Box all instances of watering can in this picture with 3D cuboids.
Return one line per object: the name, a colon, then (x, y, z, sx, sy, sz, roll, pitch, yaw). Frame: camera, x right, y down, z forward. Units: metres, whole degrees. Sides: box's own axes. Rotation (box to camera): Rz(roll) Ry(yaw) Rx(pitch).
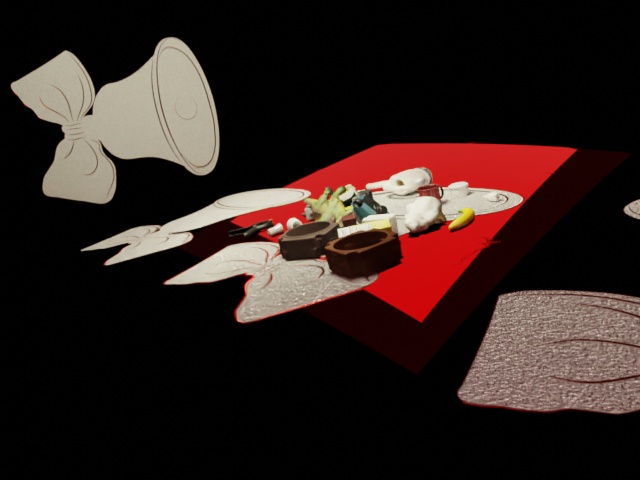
watering can: (0.384, -0.274, 2.436, 0.226, 0.103, 0.349, -19, 16, -25)

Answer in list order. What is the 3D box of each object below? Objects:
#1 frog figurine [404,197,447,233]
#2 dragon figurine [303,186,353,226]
frog figurine: (0.346, -0.088, 1.783, 0.160, 0.120, 0.139, -10, 29, -36)
dragon figurine: (0.007, -0.108, 2.140, 0.409, 0.120, 0.247, -2, 35, 49)
